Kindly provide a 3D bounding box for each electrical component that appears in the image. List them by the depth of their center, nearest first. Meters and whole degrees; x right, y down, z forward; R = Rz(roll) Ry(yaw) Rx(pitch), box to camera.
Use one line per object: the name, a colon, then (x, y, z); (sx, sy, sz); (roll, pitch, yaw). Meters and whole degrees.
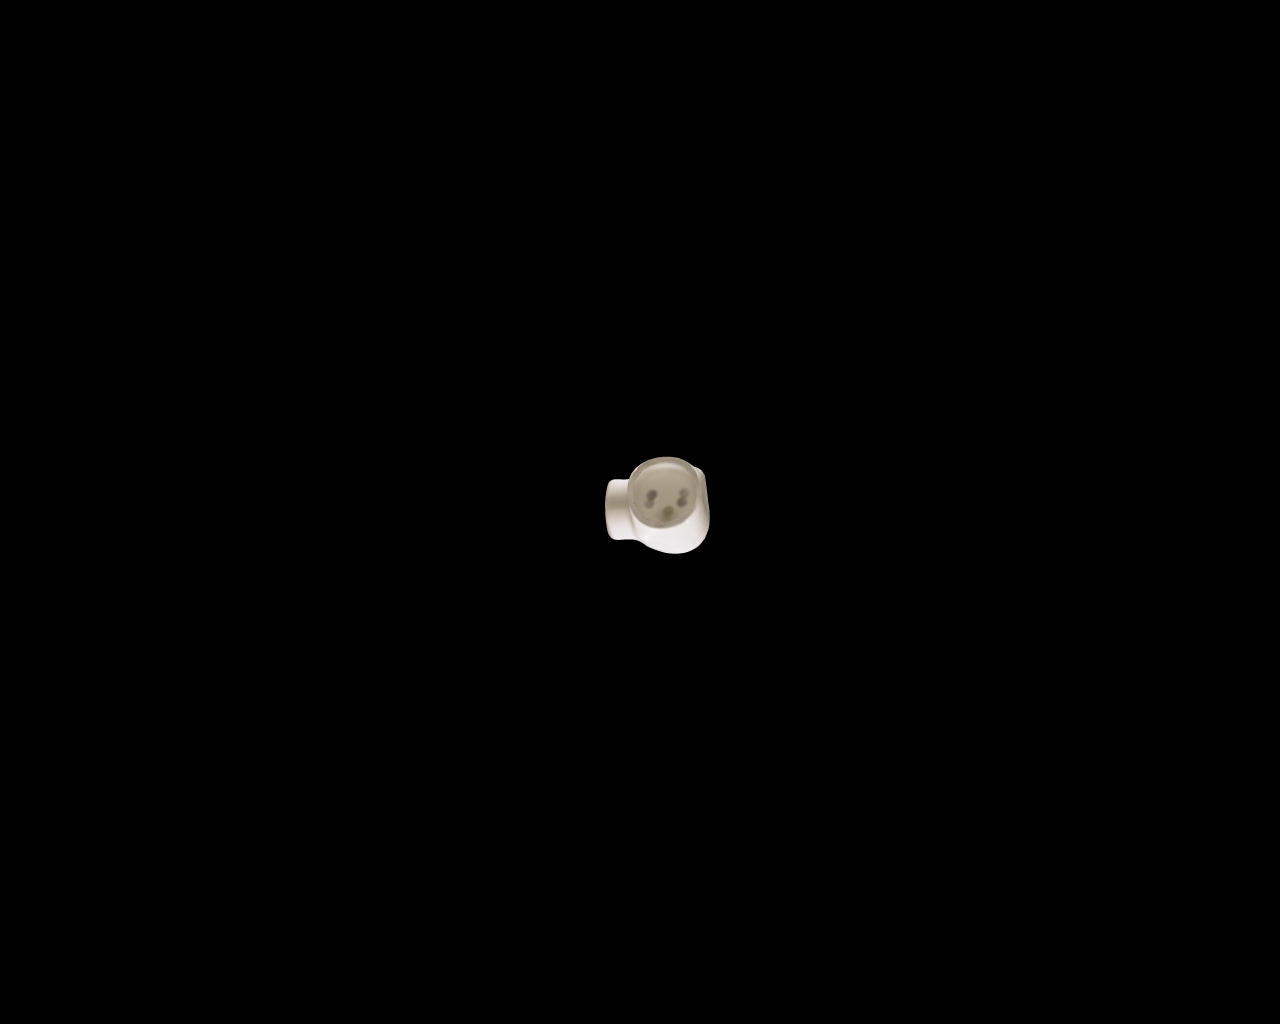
electrical component: (0.001, -0.003, 0.650); (0.079, 0.044, 0.077); (-2, -14, 7)
